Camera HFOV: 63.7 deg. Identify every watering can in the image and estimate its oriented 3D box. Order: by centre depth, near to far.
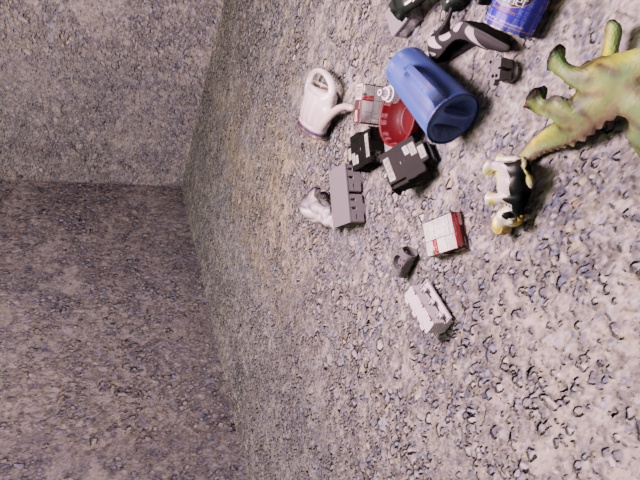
[{"bbox_3d":[0.011,-0.436,1.721,0.355,0.104,0.219,60,140,45],"label":"watering can"}]

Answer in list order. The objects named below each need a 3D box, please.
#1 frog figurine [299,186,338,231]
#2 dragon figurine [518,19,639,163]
[{"bbox_3d":[0.005,-0.086,1.718,0.135,0.123,0.162,72,173,-64],"label":"frog figurine"},{"bbox_3d":[0.476,-0.201,0.854,0.400,0.123,0.247,97,150,-49],"label":"dragon figurine"}]
